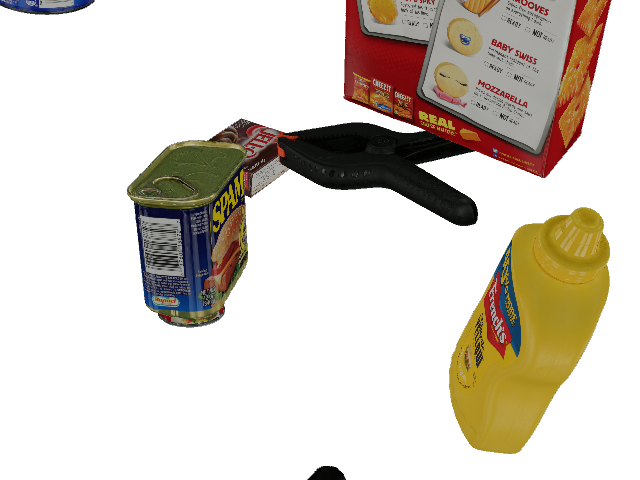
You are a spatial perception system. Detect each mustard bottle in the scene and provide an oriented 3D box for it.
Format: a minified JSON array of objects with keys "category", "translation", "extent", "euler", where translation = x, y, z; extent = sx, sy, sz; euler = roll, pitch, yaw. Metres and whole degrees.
[{"category":"mustard bottle","translation":[0.129,0.046,0.649],"extent":[0.058,0.096,0.192],"euler":[9,-38,-5]}]

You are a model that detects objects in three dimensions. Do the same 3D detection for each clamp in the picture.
[{"category":"clamp","translation":[0.064,-0.076,0.942],"extent":[0.210,0.036,0.164],"euler":[11,35,25]}]

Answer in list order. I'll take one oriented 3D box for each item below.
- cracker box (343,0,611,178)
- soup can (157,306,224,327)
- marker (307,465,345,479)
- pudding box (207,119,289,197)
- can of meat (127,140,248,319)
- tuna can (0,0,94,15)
[{"category":"cracker box","translation":[0.102,-0.165,0.693],"extent":[0.164,0.214,0.072],"euler":[25,49,24]},{"category":"soup can","translation":[-0.130,0.026,1.060],"extent":[0.068,0.102,0.068],"euler":[0,23,0]},{"category":"marker","translation":[-0.022,0.131,0.462],"extent":[0.020,0.020,0.120],"euler":[0,17,32]},{"category":"pudding box","translation":[-0.089,-0.101,1.286],"extent":[0.090,0.039,0.113],"euler":[19,38,25]},{"category":"can of meat","translation":[-0.082,-0.008,0.697],"extent":[0.057,0.084,0.102],"euler":[5,26,12]},{"category":"tuna can","translation":[-0.207,-0.200,0.792],"extent":[0.086,0.034,0.086],"euler":[6,36,-4]}]
